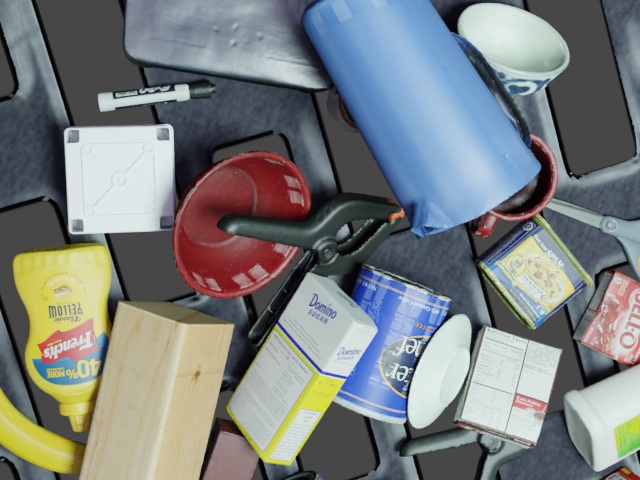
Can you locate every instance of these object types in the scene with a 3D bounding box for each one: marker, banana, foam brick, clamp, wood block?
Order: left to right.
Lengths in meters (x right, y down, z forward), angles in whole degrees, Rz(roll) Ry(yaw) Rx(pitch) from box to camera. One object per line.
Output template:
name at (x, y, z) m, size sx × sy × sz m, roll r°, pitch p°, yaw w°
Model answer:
banana at (-0.302, 0.190, 1.105) m, size 0.069 × 0.037 × 0.197 m, roll -44°, pitch 99°, yaw -1°
wood block at (-0.166, 0.173, 1.079) m, size 0.090 × 0.090 × 0.206 m, roll 15°, pitch 94°, yaw 29°
marker at (-0.167, -0.149, 1.100) m, size 0.121 × 0.020 × 0.020 m, roll -8°, pitch 96°, yaw -7°
foam brick at (-0.097, 0.235, 1.130) m, size 0.051 × 0.053 × 0.078 m, roll 20°, pitch 92°, yaw -9°
clamp at (-0.007, 0.001, 1.097) m, size 0.209 × 0.036 × 0.164 m, roll -32°, pitch 131°, yaw -15°
clamp at (0.173, 0.217, 1.172) m, size 0.120 × 0.039 × 0.171 m, roll 40°, pitch 81°, yaw -9°

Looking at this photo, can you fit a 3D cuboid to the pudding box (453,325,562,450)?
pudding box at (0.202, 0.158, 1.148) m, size 0.090 × 0.039 × 0.113 m, roll 18°, pitch 72°, yaw 4°

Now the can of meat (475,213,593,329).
can of meat at (0.229, 0.034, 1.153) m, size 0.084 × 0.057 × 0.102 m, roll -40°, pitch 98°, yaw 0°

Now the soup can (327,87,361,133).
soup can at (0.047, -0.142, 1.087) m, size 0.068 × 0.102 × 0.068 m, roll -1°, pitch 96°, yaw -8°

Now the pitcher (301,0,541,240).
pitcher at (0.094, -0.136, 0.987) m, size 0.145 × 0.149 × 0.243 m, roll -31°, pitch 97°, yaw 10°

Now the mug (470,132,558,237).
mug at (0.189, -0.058, 1.125) m, size 0.093 × 0.081 × 0.117 m, roll 20°, pitch 92°, yaw -9°

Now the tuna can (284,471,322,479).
tuna can at (-0.031, 0.280, 1.127) m, size 0.086 × 0.086 × 0.034 m, roll -29°, pitch 97°, yaw -4°

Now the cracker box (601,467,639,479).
cracker box at (0.297, 0.380, 1.188) m, size 0.213 × 0.072 × 0.164 m, roll -28°, pitch 99°, yaw -5°

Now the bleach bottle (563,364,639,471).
bleach bottle at (0.394, 0.158, 1.172) m, size 0.250 × 0.068 × 0.102 m, roll -26°, pitch 134°, yaw -6°

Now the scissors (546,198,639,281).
scissors at (0.324, 0.003, 1.183) m, size 0.201 × 0.016 × 0.096 m, roll 4°, pitch 95°, yaw -8°

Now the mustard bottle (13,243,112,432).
mustard bottle at (-0.255, 0.102, 1.093) m, size 0.096 × 0.058 × 0.191 m, roll -6°, pitch 97°, yaw -8°

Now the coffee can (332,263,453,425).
coffee can at (0.066, 0.108, 1.114) m, size 0.102 × 0.103 × 0.140 m, roll 21°, pitch 92°, yaw -9°

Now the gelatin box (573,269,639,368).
gelatin box at (0.335, 0.087, 1.185) m, size 0.073 × 0.030 × 0.089 m, roll 26°, pitch 92°, yaw -10°

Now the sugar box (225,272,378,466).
sugar box at (-0.021, 0.131, 1.085) m, size 0.048 × 0.093 × 0.176 m, roll 22°, pitch 107°, yaw -45°

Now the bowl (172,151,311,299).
bowl at (-0.089, -0.024, 1.084) m, size 0.161 × 0.055 × 0.162 m, roll -18°, pitch 124°, yaw -29°
